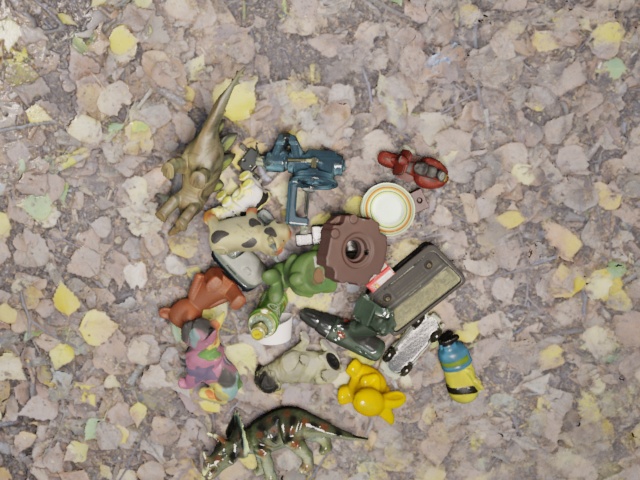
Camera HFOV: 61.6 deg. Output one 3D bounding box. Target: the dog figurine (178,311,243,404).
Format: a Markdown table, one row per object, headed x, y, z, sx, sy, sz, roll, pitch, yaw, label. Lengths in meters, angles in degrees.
| x | y | z | sx | sy | sz | roll | pitch | yaw | label |
| --- | --- | --- | --- | --- | --- | --- | --- | --- | --- |
| -0.259 | 0.282 | 1.318 | 0.191 | 0.108 | 0.219 | 25 | 121 | -3 | dog figurine |

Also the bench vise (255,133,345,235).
| x | y | z | sx | sy | sz | roll | pitch | yaw | label |
| --- | --- | --- | --- | --- | --- | --- | --- | --- | --- |
| -0.053 | -0.133 | 1.298 | 0.224 | 0.129 | 0.240 | 5 | 83 | -9 | bench vise |

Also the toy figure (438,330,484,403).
| x | y | z | sx | sy | sz | roll | pitch | yaw | label |
| --- | --- | --- | --- | --- | --- | --- | --- | --- | --- |
| 0.345 | 0.322 | 1.352 | 0.089 | 0.082 | 0.180 | -23 | 99 | 15 | toy figure |

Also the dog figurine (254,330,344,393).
| x | y | z | sx | sy | sz | roll | pitch | yaw | label |
| --- | --- | --- | --- | --- | --- | --- | --- | --- | --- |
| -0.055 | 0.341 | 1.374 | 0.172 | 0.121 | 0.190 | 38 | 120 | -16 | dog figurine |

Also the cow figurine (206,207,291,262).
| x | y | z | sx | sy | sz | roll | pitch | yaw | label |
| --- | --- | --- | --- | --- | --- | --- | --- | --- | --- |
| -0.165 | -0.007 | 1.269 | 0.195 | 0.085 | 0.127 | -7 | 59 | -6 | cow figurine |

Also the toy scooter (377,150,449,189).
| x | y | z | sx | sy | sz | roll | pitch | yaw | label |
| --- | --- | --- | --- | --- | --- | --- | --- | --- | --- |
| 0.227 | -0.173 | 1.281 | 0.184 | 0.135 | 0.075 | 19 | 94 | -1 | toy scooter |

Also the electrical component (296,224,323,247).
| x | y | z | sx | sy | sz | roll | pitch | yaw | label |
| --- | --- | --- | --- | --- | --- | --- | --- | --- | --- |
| -0.003 | -0.004 | 1.351 | 0.119 | 0.048 | 0.074 | -2 | 95 | 1 | electrical component |

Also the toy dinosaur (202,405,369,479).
| x | y | z | sx | sy | sz | roll | pitch | yaw | label |
| --- | --- | --- | --- | --- | --- | --- | --- | --- | --- |
| -0.098 | 0.496 | 1.373 | 0.405 | 0.131 | 0.192 | -21 | 95 | -2 | toy dinosaur |

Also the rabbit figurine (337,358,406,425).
| x | y | z | sx | sy | sz | roll | pitch | yaw | label |
| --- | --- | --- | --- | --- | --- | --- | --- | --- | --- |
| 0.121 | 0.389 | 1.321 | 0.162 | 0.173 | 0.122 | 30 | 92 | 3 | rabbit figurine |

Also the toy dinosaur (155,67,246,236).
| x | y | z | sx | sy | sz | roll | pitch | yaw | label |
| --- | --- | --- | --- | --- | --- | --- | --- | --- | --- |
| -0.275 | -0.178 | 1.250 | 0.105 | 0.198 | 0.471 | 32 | 128 | -1 | toy dinosaur |

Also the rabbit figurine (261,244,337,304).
| x | y | z | sx | sy | sz | roll | pitch | yaw | label |
| --- | --- | --- | --- | --- | --- | --- | --- | --- | --- |
| -0.066 | 0.095 | 1.302 | 0.170 | 0.159 | 0.121 | -8 | 105 | 47 | rabbit figurine |

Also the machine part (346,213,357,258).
| x | y | z | sx | sy | sz | roll | pitch | yaw | label |
| --- | --- | --- | --- | --- | --- | --- | --- | --- | --- |
| 0.062 | 0.004 | 1.309 | 0.084 | 0.039 | 0.138 | -3 | 96 | -2 | machine part |

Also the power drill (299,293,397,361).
| x | y | z | sx | sy | sz | roll | pitch | yaw | label |
| --- | --- | --- | --- | --- | --- | --- | --- | --- | --- |
| 0.074 | 0.206 | 1.302 | 0.232 | 0.207 | 0.086 | 32 | 51 | -5 | power drill |

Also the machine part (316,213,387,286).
| x | y | z | sx | sy | sz | roll | pitch | yaw | label |
| --- | --- | --- | --- | --- | --- | --- | --- | --- | --- |
| 0.077 | 0.023 | 1.257 | 0.179 | 0.056 | 0.179 | -3 | 96 | -28 | machine part |

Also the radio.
| x | y | z | sx | sy | sz | roll | pitch | yaw | label |
| --- | --- | --- | --- | --- | --- | --- | --- | --- | --- |
| 0.231 | 0.117 | 1.339 | 0.229 | 0.073 | 0.131 | -40 | 93 | 5 | radio |

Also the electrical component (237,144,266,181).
| x | y | z | sx | sy | sz | roll | pitch | yaw | label |
| --- | --- | --- | --- | --- | --- | --- | --- | --- | --- |
| -0.176 | -0.196 | 1.351 | 0.094 | 0.021 | 0.063 | 43 | 96 | -2 | electrical component |

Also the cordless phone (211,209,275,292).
| x | y | z | sx | sy | sz | roll | pitch | yaw | label |
| --- | --- | --- | --- | --- | --- | --- | --- | --- | --- |
| -0.163 | 0.025 | 1.345 | 0.184 | 0.088 | 0.146 | -44 | 87 | -8 | cordless phone |

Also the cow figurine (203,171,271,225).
| x | y | z | sx | sy | sz | roll | pitch | yaw | label |
| --- | --- | --- | --- | --- | --- | --- | --- | --- | --- |
| -0.208 | -0.084 | 1.339 | 0.167 | 0.068 | 0.098 | -40 | 131 | 7 | cow figurine |

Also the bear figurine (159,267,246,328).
| x | y | z | sx | sy | sz | roll | pitch | yaw | label |
| --- | --- | --- | --- | --- | --- | --- | --- | --- | --- |
| -0.299 | 0.161 | 1.339 | 0.196 | 0.132 | 0.120 | -44 | 120 | -1 | bear figurine |

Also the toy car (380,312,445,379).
| x | y | z | sx | sy | sz | roll | pitch | yaw | label |
| --- | --- | --- | --- | --- | --- | --- | --- | --- | --- |
| 0.233 | 0.265 | 1.363 | 0.073 | 0.056 | 0.201 | 40 | 94 | 4 | toy car |
